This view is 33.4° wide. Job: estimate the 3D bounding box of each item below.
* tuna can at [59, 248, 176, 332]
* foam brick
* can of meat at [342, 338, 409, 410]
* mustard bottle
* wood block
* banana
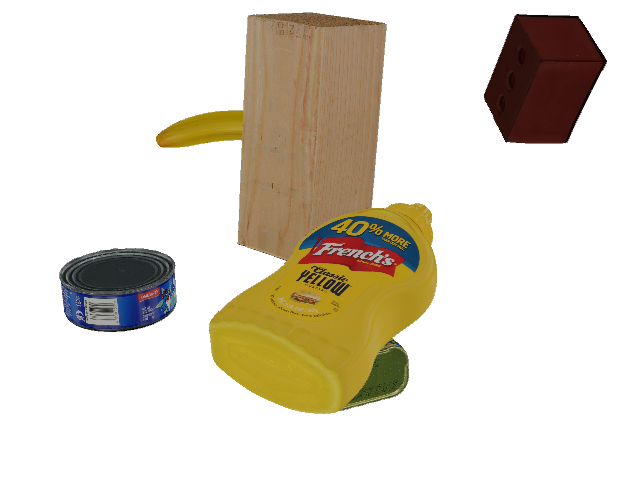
[{"bbox_3d":[-0.151,0.036,0.803,0.086,0.034,0.086,-1,21,0],"label":"tuna can"},{"bbox_3d":[0.156,-0.113,0.754,0.051,0.053,0.078,-3,-41,-17],"label":"foam brick"},{"bbox_3d":[0.018,0.106,0.953,0.102,0.057,0.084,-12,26,-20],"label":"can of meat"},{"bbox_3d":[0.021,0.029,0.688,0.096,0.058,0.191,17,39,28],"label":"mustard bottle"},{"bbox_3d":[-0.010,-0.093,0.950,0.090,0.206,0.090,17,22,37],"label":"wood block"},{"bbox_3d":[-0.099,-0.131,1.296,0.198,0.037,0.069,7,40,15],"label":"banana"}]
